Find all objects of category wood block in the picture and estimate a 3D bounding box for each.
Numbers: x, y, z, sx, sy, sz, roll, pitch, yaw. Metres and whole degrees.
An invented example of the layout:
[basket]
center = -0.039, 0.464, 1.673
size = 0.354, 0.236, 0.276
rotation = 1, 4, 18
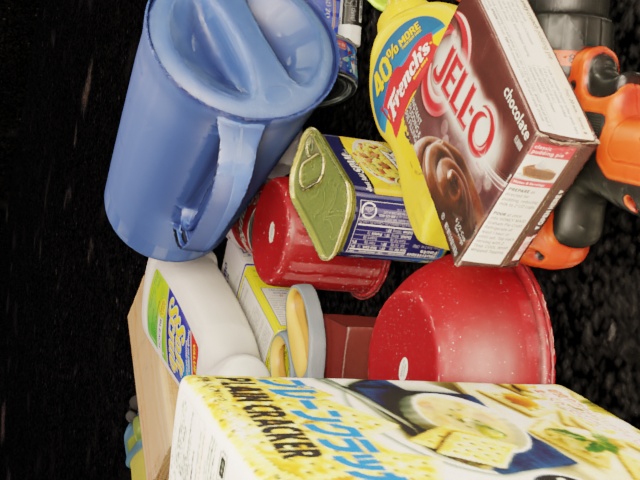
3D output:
[wood block]
center = -0.127, 0.136, 1.053
size = 0.090, 0.090, 0.206
rotation = 118, 148, -42

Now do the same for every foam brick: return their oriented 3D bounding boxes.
[foam brick]
center = 0.028, 0.093, 0.746
size = 0.051, 0.052, 0.078
rotation = -161, 77, -67

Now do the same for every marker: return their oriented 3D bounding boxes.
[marker]
center = 0.027, -0.215, 0.852
size = 0.020, 0.020, 0.121
rotation = 180, 94, -67

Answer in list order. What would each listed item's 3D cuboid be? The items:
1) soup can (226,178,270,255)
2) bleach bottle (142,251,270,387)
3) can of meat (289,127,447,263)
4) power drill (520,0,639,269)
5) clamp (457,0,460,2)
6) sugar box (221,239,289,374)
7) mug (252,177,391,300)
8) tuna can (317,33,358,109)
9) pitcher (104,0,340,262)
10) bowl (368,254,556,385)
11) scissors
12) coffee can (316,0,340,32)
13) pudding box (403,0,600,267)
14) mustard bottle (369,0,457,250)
[soup can]
center = -0.045, -0.017, 0.921
size = 0.102, 0.068, 0.068
rotation = -151, 68, -66
[bleach bottle]
center = -0.091, 0.087, 0.897
size = 0.251, 0.068, 0.102
rotation = -140, 56, -62
[can of meat]
center = 0.035, -0.028, 0.713
size = 0.102, 0.083, 0.057
rotation = -117, 39, -51
[power drill]
center = 0.150, -0.071, 0.493
size = 0.188, 0.057, 0.184
rotation = -167, 79, -69
[clamp]
center = 0.115, -0.199, 0.603
size = 0.120, 0.039, 0.172
rotation = -60, 5, -22
[sugar box]
center = -0.050, 0.074, 0.944
size = 0.176, 0.048, 0.093
rotation = -120, 40, -59
[mug]
center = -0.005, 0.001, 0.805
size = 0.117, 0.081, 0.093
rotation = 134, 135, -57
[tuna can]
center = -0.012, -0.133, 0.844
size = 0.086, 0.086, 0.034
rotation = 149, 121, -62
[pitcher]
center = -0.088, -0.072, 0.787
size = 0.145, 0.149, 0.243
rotation = 45, 146, 7
[bowl]
center = 0.073, 0.077, 0.643
size = 0.162, 0.055, 0.162
rotation = -176, 90, -67
[scissors]
center = -0.010, 0.130, 0.739
size = 0.096, 0.016, 0.202
rotation = 131, 138, -58
[coffee can]
center = -0.062, -0.187, 0.899
size = 0.103, 0.140, 0.103
rotation = -175, 90, -67
[pudding box]
center = 0.084, -0.056, 0.526
size = 0.090, 0.039, 0.113
rotation = 114, 150, -43
[mustard bottle]
center = 0.074, -0.092, 0.668
size = 0.096, 0.058, 0.191
rotation = -55, 36, 36
